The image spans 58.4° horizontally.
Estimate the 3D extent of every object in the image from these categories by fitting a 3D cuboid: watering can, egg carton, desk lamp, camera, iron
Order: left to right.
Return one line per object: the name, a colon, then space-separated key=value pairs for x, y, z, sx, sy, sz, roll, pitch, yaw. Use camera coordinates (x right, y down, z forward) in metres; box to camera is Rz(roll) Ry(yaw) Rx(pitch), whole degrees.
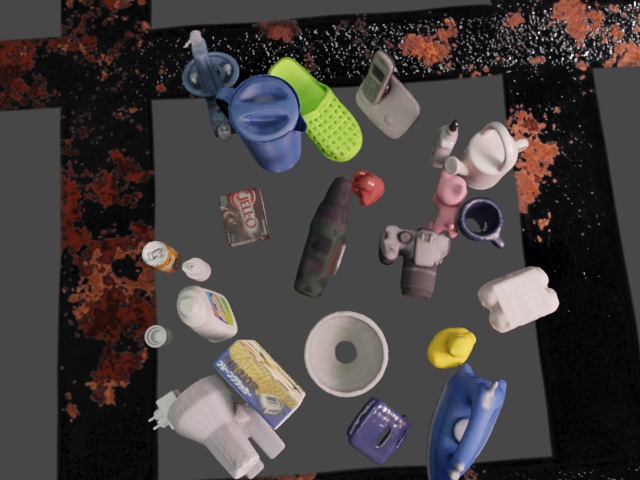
desk lamp: x=-0.170 y=0.355 z=1.068 sx=0.118 sy=0.213 sz=0.203 roll=-43 pitch=82 yaw=-6
camera: x=0.190 y=0.046 z=1.175 sx=0.143 sy=0.101 sz=0.137 roll=8 pitch=80 yaw=2
iron: x=0.278 y=0.374 z=1.095 sx=0.118 sy=0.141 sz=0.258 roll=23 pitch=81 yaw=5
watering can: x=0.341 y=-0.170 z=1.163 sx=0.173 sy=0.194 sz=0.101 roll=-41 pitch=82 yaw=-6
egg carton: x=0.405 y=0.119 z=1.175 sx=0.150 sy=0.069 sz=0.107 roll=-23 pitch=80 yaw=-3

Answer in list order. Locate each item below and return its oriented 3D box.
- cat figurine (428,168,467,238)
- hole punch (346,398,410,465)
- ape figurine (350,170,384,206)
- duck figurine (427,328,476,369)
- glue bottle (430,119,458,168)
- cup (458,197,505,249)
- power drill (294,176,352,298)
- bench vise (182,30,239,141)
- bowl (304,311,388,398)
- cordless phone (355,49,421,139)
cat figurine: x=0.270 y=-0.078 z=1.187 sx=0.067 sy=0.118 sz=0.128 roll=6 pitch=80 yaw=2
hole punch: x=0.117 y=0.375 z=1.123 sx=0.101 sy=0.091 sz=0.109 roll=36 pitch=82 yaw=7
ape figurine: x=0.100 y=-0.114 z=1.208 sx=0.076 sy=0.092 sz=0.078 roll=5 pitch=80 yaw=2
duck figurine: x=0.267 y=0.217 z=1.151 sx=0.104 sy=0.086 sz=0.077 roll=-31 pitch=81 yaw=-4
glue bottle: x=0.262 y=-0.209 z=1.182 sx=0.037 sy=0.173 sz=0.078 roll=13 pitch=80 yaw=4
cup: x=0.333 y=-0.025 z=1.188 sx=0.092 sy=0.095 sz=0.117 roll=-37 pitch=81 yaw=-5
power drill: x=0.010 y=0.004 z=1.130 sx=0.075 sy=0.208 sz=0.230 roll=17 pitch=81 yaw=4
bench vise: x=-0.211 y=-0.323 z=1.185 sx=0.121 sy=0.220 sz=0.207 roll=-32 pitch=81 yaw=-4
bowl: x=0.052 y=0.229 z=1.158 sx=0.167 sy=0.075 sz=0.167 roll=0 pitch=80 yaw=1
cordless phone: x=0.148 y=-0.306 z=1.194 sx=0.094 sy=0.185 sz=0.147 roll=-44 pitch=82 yaw=-6
